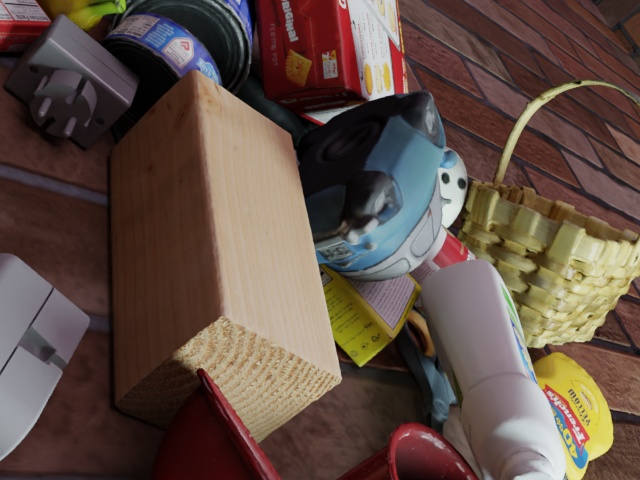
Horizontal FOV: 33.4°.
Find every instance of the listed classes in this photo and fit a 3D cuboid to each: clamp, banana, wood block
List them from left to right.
[{"bbox_3d":[-0.163,-0.182,0.756,0.198,0.069,0.037,-101,180,-58],"label":"banana"},{"bbox_3d":[-0.064,0.009,0.633,0.090,0.090,0.206,31,32,-35],"label":"wood block"},{"bbox_3d":[-0.012,-0.087,0.903,0.171,0.039,0.120,57,30,4],"label":"clamp"}]

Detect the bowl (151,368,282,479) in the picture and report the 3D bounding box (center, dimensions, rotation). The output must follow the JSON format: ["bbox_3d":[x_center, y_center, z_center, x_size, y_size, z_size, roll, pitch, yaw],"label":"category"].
[{"bbox_3d":[-0.033,0.141,0.500,0.162,0.055,0.162,55,-7,9],"label":"bowl"}]

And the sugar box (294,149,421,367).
[{"bbox_3d":[-0.005,0.001,0.789,0.176,0.048,0.093,46,27,-3],"label":"sugar box"}]

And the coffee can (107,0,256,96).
[{"bbox_3d":[-0.097,-0.172,0.801,0.102,0.103,0.140,39,28,-24],"label":"coffee can"}]

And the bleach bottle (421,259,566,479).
[{"bbox_3d":[0.118,0.102,0.706,0.251,0.068,0.102,-93,162,-69],"label":"bleach bottle"}]

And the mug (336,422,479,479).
[{"bbox_3d":[0.040,0.169,0.596,0.093,0.082,0.117,45,26,-12],"label":"mug"}]

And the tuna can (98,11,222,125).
[{"bbox_3d":[-0.108,-0.109,0.714,0.086,0.086,0.033,45,57,-12],"label":"tuna can"}]

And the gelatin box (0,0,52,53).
[{"bbox_3d":[-0.220,-0.157,0.667,0.089,0.030,0.073,53,24,8],"label":"gelatin box"}]

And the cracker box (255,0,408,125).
[{"bbox_3d":[0.011,-0.177,0.849,0.213,0.072,0.164,6,77,-73],"label":"cracker box"}]

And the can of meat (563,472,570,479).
[{"bbox_3d":[0.154,0.208,0.746,0.102,0.058,0.083,65,24,-2],"label":"can of meat"}]

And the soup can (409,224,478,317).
[{"bbox_3d":[0.081,0.014,0.886,0.102,0.069,0.068,43,27,-15],"label":"soup can"}]

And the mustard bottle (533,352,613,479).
[{"bbox_3d":[0.183,0.155,0.875,0.191,0.058,0.096,-11,72,-61],"label":"mustard bottle"}]

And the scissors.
[{"bbox_3d":[0.076,0.112,0.806,0.096,0.016,0.201,49,25,1],"label":"scissors"}]
